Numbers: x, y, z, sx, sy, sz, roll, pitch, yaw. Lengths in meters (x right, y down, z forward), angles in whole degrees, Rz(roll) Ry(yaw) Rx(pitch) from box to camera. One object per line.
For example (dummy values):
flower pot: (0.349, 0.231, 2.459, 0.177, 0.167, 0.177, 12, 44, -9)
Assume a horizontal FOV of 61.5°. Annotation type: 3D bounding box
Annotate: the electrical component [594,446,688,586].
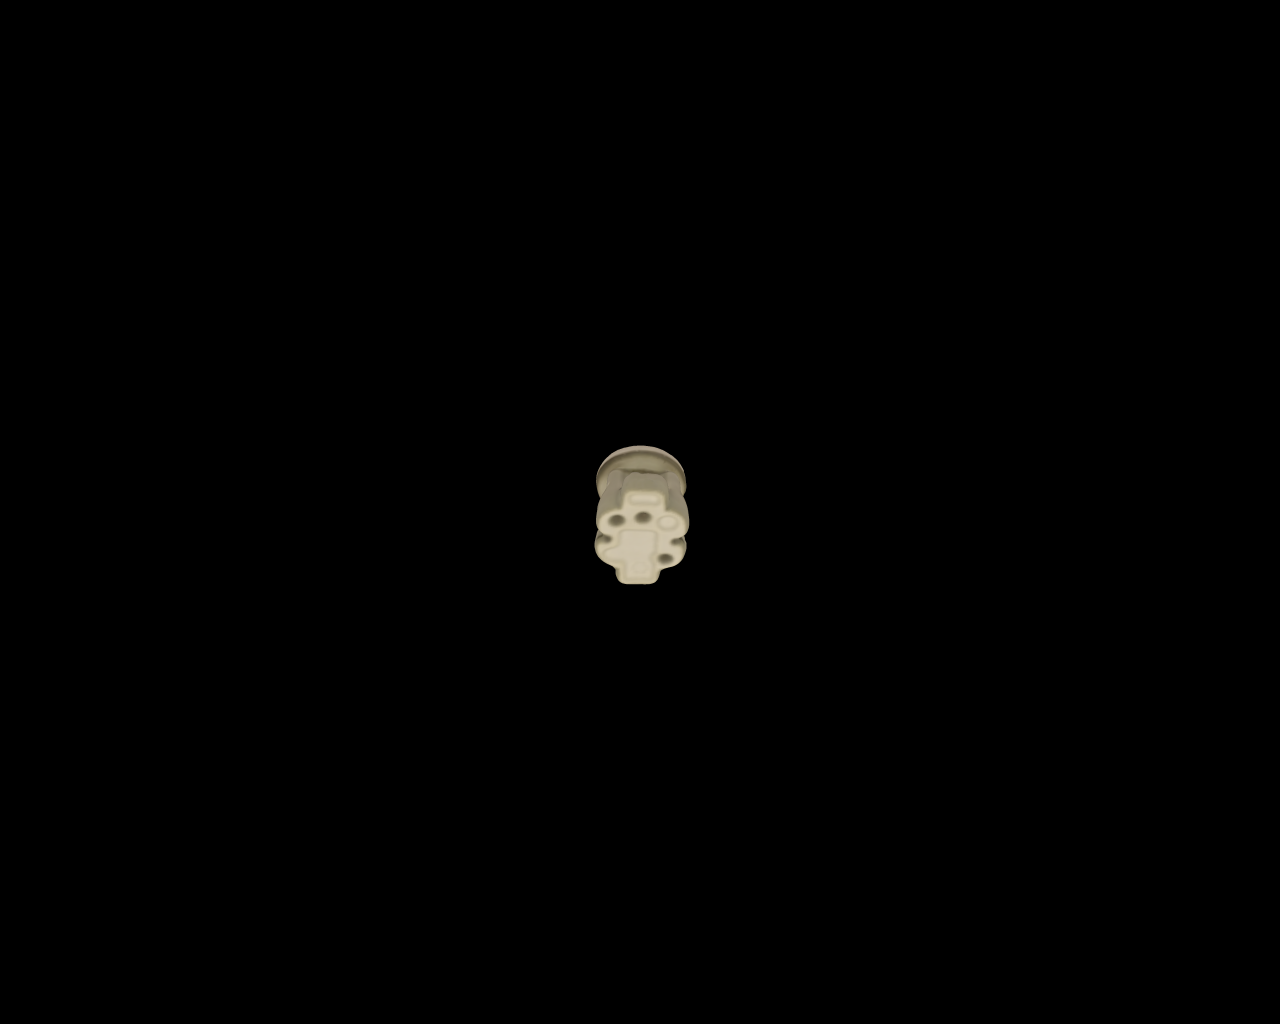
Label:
electrical component: (0.001, -0.003, 0.650, 0.058, 0.078, 0.057, 2, 43, -2)
